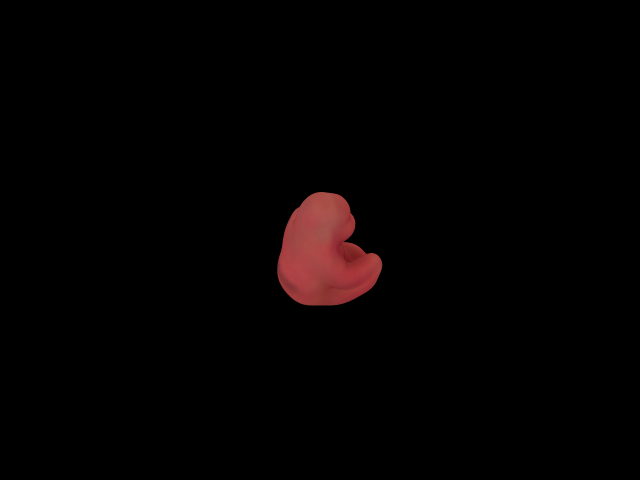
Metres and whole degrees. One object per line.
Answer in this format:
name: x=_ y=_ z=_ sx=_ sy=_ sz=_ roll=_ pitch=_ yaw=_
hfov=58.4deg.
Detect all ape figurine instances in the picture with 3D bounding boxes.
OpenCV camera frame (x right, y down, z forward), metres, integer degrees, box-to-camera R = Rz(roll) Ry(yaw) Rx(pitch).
ape figurine: x=0.004 y=0.001 z=0.400 sx=0.076 sy=0.092 sz=0.077 roll=-25 pitch=63 yaw=-14
